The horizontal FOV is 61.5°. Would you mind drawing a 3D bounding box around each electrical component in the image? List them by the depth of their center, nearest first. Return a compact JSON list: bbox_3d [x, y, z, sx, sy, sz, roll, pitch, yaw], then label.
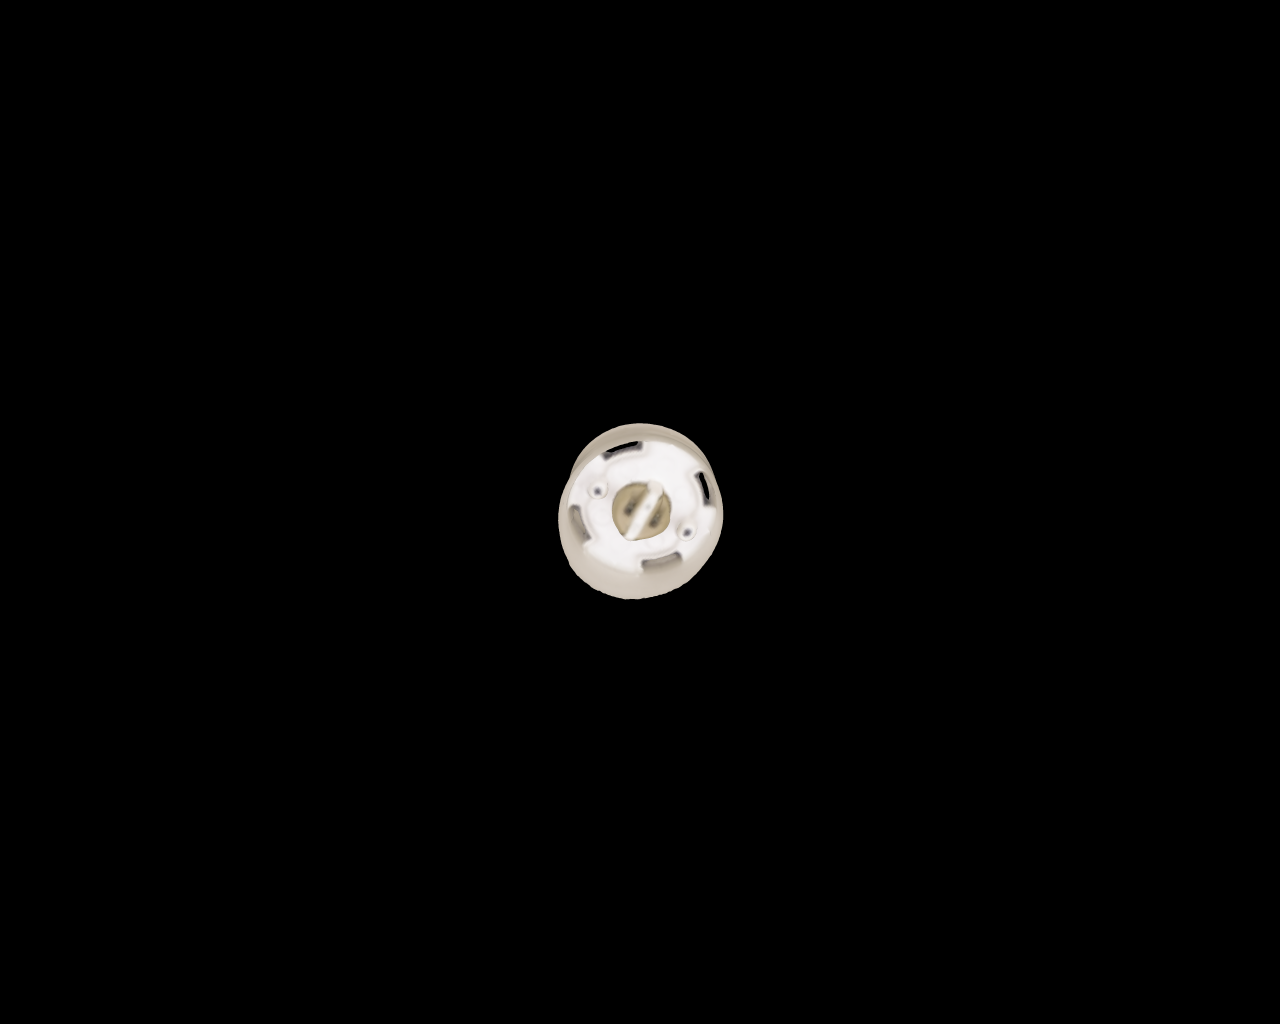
[{"bbox_3d":[0.001,-0.003,0.650,0.099,0.099,0.064,0,27,0],"label":"electrical component"}]
